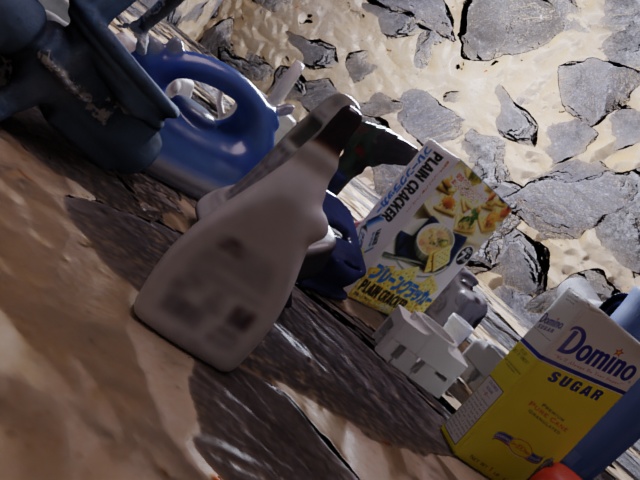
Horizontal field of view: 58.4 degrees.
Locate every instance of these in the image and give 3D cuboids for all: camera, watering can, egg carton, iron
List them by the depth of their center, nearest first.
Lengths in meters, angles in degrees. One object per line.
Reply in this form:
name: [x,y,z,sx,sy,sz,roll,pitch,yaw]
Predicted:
iron: [-0.140,-0.138,0.609,0.259,0.141,0.118,26,17,-50]
egg carton: [-0.254,-0.240,0.840,0.107,0.069,0.150,41,11,10]
watering can: [-0.081,-0.201,0.927,0.173,0.194,0.100,33,12,-29]
camera: [0.246,0.106,1.004,0.137,0.100,0.142,31,13,-36]

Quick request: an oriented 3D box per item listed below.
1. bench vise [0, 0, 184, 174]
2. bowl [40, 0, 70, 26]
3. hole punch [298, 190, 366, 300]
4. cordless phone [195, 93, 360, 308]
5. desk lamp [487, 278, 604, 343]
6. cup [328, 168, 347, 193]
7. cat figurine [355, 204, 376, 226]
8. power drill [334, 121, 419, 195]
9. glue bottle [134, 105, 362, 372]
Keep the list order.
bench vise: [-0.162,-0.165,0.431,0.121,0.219,0.208,43,11,21]
bowl: [-0.311,-0.227,0.584,0.168,0.074,0.167,38,11,-8]
hole punch: [0.006,0.002,0.652,0.109,0.091,0.100,27,16,-47]
cordless phone: [-0.021,-0.048,0.512,0.094,0.185,0.147,31,13,-37]
desk lamp: [0.398,0.168,0.952,0.118,0.213,0.203,37,11,-12]
cup: [-0.018,-0.105,1.009,0.092,0.095,0.117,35,11,-22]
cat figurine: [0.125,-0.022,1.084,0.067,0.117,0.127,30,14,-41]
power drill: [0.065,-0.133,1.094,0.076,0.208,0.229,29,14,-42]
glue bottle: [-0.031,-0.007,0.338,0.078,0.173,0.037,37,11,-12]
